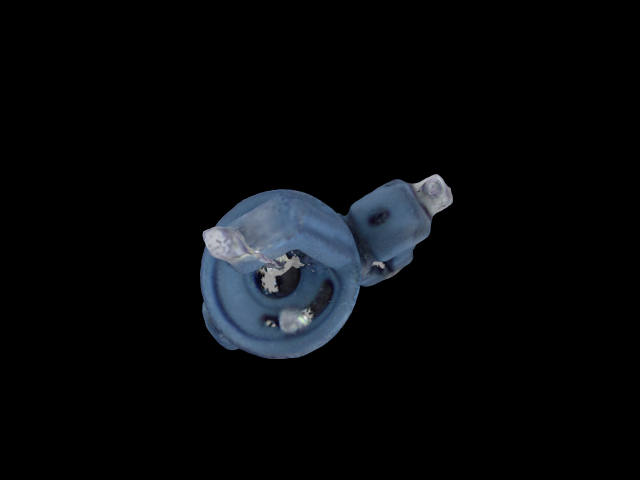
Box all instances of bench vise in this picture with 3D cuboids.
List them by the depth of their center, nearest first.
[{"bbox_3d":[-0.005,-0.007,0.402,0.121,0.220,0.207,43,79,11],"label":"bench vise"}]
